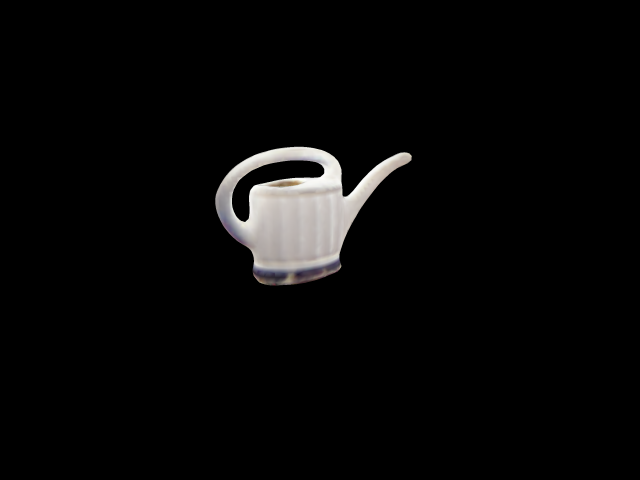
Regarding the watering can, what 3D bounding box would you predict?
[{"bbox_3d":[0.003,-0.043,0.850,0.349,0.222,0.105,-7,16,-23],"label":"watering can"}]
